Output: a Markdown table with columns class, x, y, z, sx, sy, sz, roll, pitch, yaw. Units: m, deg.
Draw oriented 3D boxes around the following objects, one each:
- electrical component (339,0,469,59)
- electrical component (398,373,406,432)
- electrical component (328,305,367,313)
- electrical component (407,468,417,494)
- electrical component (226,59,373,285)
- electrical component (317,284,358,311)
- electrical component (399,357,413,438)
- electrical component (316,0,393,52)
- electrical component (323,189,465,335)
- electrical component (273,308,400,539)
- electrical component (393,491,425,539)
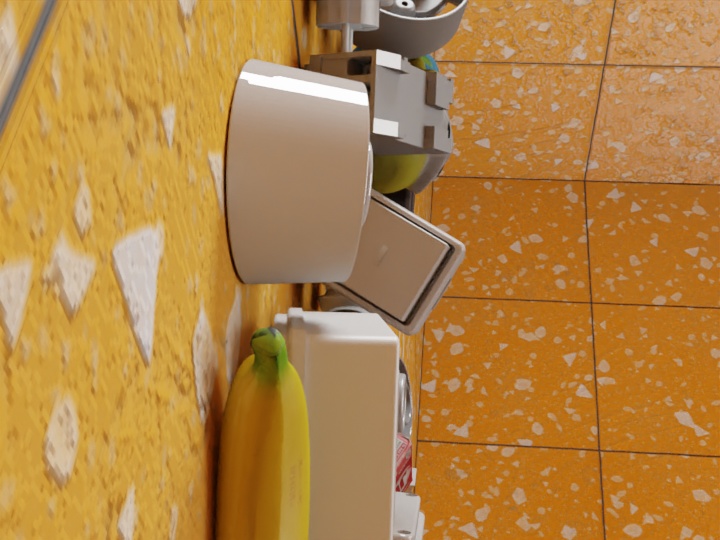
| class | x | y | z | sx | sy | sz | roll | pitch | yaw |
| --- | --- | --- | --- | --- | --- | --- | --- | --- | --- |
| electrical component | 0.025 | -0.192 | 0.717 | 0.064 | 0.099 | 0.099 | 96 | -1 | -61 |
| electrical component | 0.001 | 0.091 | 0.745 | 0.108 | 0.060 | 0.108 | 2 | 90 | -85 |
| electrical component | -0.008 | 0.050 | 0.668 | 0.047 | 0.055 | 0.055 | -76 | 167 | -83 |
| electrical component | 0.018 | 0.205 | 0.964 | 0.042 | 0.064 | 0.081 | -67 | 159 | -79 |
| electrical component | -0.029 | -0.041 | 0.479 | 0.099 | 0.064 | 0.099 | -175 | -90 | -82 |
| electrical component | 0.000 | 0.000 | 0.717 | 0.078 | 0.058 | 0.057 | 10 | 79 | -85 |
| electrical component | 0.013 | 0.128 | 1.013 | 0.099 | 0.064 | 0.099 | -5 | 90 | -73 |
| electrical component | -0.007 | -0.160 | 0.627 | 0.083 | 0.047 | 0.075 | -42 | 134 | -82 |
| electrical component | 0.007 | -0.011 | 0.633 | 0.061 | 0.096 | 0.061 | -59 | 174 | 0 |
| electrical component | -0.014 | 0.077 | 0.508 | 0.109 | 0.056 | 0.108 | -140 | -128 | -85 |
| electrical component | -0.003 | 0.170 | 0.644 | 0.113 | 0.078 | 0.057 | -7 | 103 | -85 |
